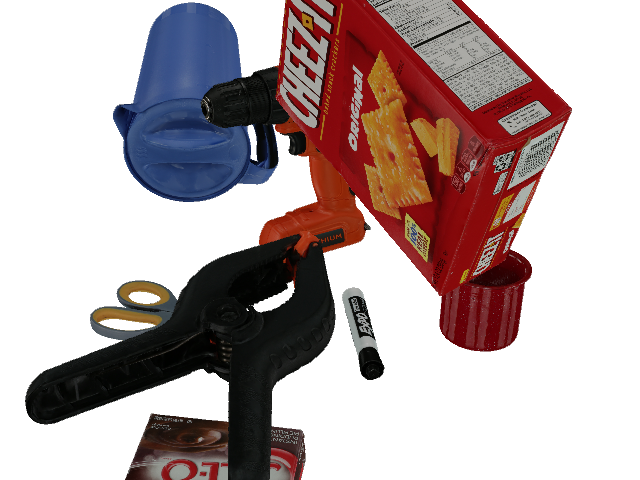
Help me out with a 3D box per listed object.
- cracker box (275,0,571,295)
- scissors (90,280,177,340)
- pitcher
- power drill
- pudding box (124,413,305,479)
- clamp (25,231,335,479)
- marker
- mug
[{"bbox_3d":[0.056,-0.092,0.728,0.072,0.214,0.164,-28,-27,-24],"label":"cracker box"},{"bbox_3d":[-0.119,0.072,1.033,0.201,0.016,0.096,2,32,-4],"label":"scissors"},{"bbox_3d":[-0.136,-0.161,1.200,0.145,0.149,0.243,-14,40,8],"label":"pitcher"},{"bbox_3d":[-0.022,-0.075,1.000,0.184,0.188,0.057,-14,32,-24],"label":"power drill"},{"bbox_3d":[-0.072,0.163,0.720,0.113,0.039,0.090,3,29,6],"label":"pudding box"},{"bbox_3d":[-0.038,0.055,0.503,0.120,0.039,0.171,30,48,24],"label":"clamp"},{"bbox_3d":[0.034,0.076,0.876,0.020,0.020,0.121,0,27,-7],"label":"marker"},{"bbox_3d":[0.163,0.054,1.103,0.093,0.081,0.117,-3,28,-10],"label":"mug"}]
